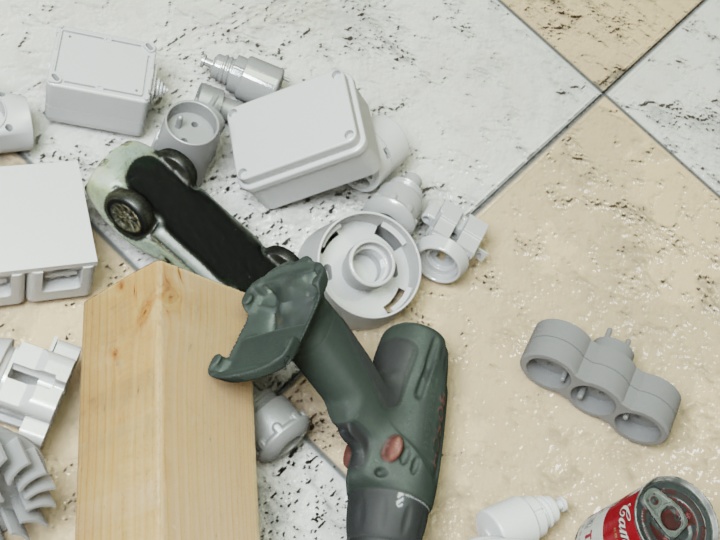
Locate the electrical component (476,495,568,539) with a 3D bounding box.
[{"bbox_3d":[0.126,0.193,0.830,0.078,0.040,0.040,-16,69,-26],"label":"electrical component"}]

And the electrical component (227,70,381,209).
[{"bbox_3d":[-0.047,-0.108,0.894,0.113,0.057,0.078,-18,64,14],"label":"electrical component"}]

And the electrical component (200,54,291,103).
[{"bbox_3d":[-0.103,-0.170,0.950,0.078,0.040,0.040,22,58,-6],"label":"electrical component"}]

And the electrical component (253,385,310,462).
[{"bbox_3d":[-0.072,0.109,0.808,0.048,0.048,0.062,-33,70,-30],"label":"electrical component"}]

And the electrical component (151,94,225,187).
[{"bbox_3d":[-0.137,-0.112,0.886,0.044,0.077,0.079,27,57,-3],"label":"electrical component"}]

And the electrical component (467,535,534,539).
[{"bbox_3d":[0.092,0.224,0.765,0.108,0.108,0.060,4,55,-16],"label":"electrical component"}]

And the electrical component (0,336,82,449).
[{"bbox_3d":[-0.239,0.081,0.759,0.057,0.058,0.078,21,58,-10],"label":"electrical component"}]

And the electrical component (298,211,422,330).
[{"bbox_3d":[0.000,0.000,0.893,0.099,0.064,0.099,5,75,-18],"label":"electrical component"}]

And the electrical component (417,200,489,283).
[{"bbox_3d":[0.077,-0.022,0.928,0.066,0.048,0.055,31,50,0],"label":"electrical component"}]

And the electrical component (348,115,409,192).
[{"bbox_3d":[0.010,-0.104,0.945,0.055,0.055,0.047,44,55,8],"label":"electrical component"}]

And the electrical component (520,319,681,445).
[{"bbox_3d":[0.209,0.082,0.911,0.138,0.052,0.073,31,57,0],"label":"electrical component"}]

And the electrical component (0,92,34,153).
[{"bbox_3d":[-0.307,-0.128,0.857,0.077,0.044,0.079,-10,66,-23],"label":"electrical component"}]

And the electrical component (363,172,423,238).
[{"bbox_3d":[0.035,-0.060,0.936,0.048,0.048,0.062,32,51,0],"label":"electrical component"}]

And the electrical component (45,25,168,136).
[{"bbox_3d":[-0.209,-0.153,0.893,0.096,0.061,0.061,9,60,-14],"label":"electrical component"}]

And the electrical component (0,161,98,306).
[{"bbox_3d":[-0.280,-0.022,0.798,0.150,0.061,0.089,-7,65,-22],"label":"electrical component"}]
